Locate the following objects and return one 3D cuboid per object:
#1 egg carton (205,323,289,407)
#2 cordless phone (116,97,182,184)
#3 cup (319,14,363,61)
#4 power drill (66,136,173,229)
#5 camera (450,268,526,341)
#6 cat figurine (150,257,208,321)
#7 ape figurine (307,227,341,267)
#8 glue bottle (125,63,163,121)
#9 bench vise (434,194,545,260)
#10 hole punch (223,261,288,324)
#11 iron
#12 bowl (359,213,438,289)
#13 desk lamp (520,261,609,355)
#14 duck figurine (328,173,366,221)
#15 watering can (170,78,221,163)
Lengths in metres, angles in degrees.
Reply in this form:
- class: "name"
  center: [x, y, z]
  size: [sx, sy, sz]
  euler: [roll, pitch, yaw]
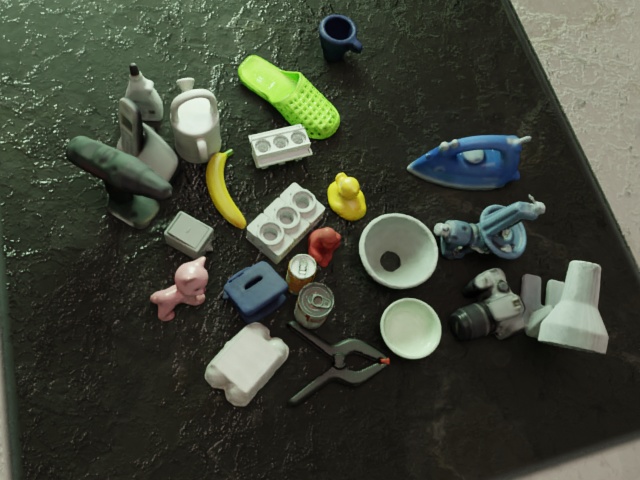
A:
- class: "egg carton"
  center: [-0.138, 0.232, 1.080]
  size: [0.107, 0.069, 0.150]
  euler: [39, 68, 8]
- class: "cordless phone"
  center: [-0.353, -0.193, 1.160]
  size: [0.147, 0.185, 0.094]
  euler: [40, 68, 9]
- class: "cup"
  center: [0.049, -0.472, 1.384]
  size: [0.117, 0.095, 0.092]
  euler: [38, 68, 8]
- class: "power drill"
  center: [-0.373, -0.105, 1.108]
  size: [0.229, 0.208, 0.076]
  euler: [29, 67, 4]
- class: "camera"
  center: [0.335, 0.141, 1.172]
  size: [0.137, 0.101, 0.143]
  euler: [-17, 71, -15]
- class: "cat figurine"
  center: [-0.264, 0.090, 1.094]
  size: [0.128, 0.117, 0.067]
  euler: [-30, 75, -18]
- class: "ape figurine"
  center: [0.011, 0.004, 1.184]
  size: [0.078, 0.092, 0.076]
  euler: [-24, 73, -17]
- class: "glue bottle"
  center: [-0.380, -0.315, 1.212]
  size: [0.078, 0.173, 0.037]
  euler: [4, 67, -7]
- class: "bench vise"
  center: [0.351, -0.015, 1.174]
  size: [0.208, 0.219, 0.121]
  euler: [-14, 70, -14]
- class: "hole punch"
  center: [-0.129, 0.099, 1.125]
  size: [0.109, 0.091, 0.101]
  euler: [-34, 76, -19]
- class: "iron"
  center: [0.337, -0.192, 1.287]
  size: [0.258, 0.141, 0.118]
  euler: [-3, 68, -10]
- class: "bowl"
  center: [0.158, 0.033, 1.204]
  size: [0.167, 0.074, 0.167]
  euler: [3, 67, -7]
- class: "desk lamp"
  center: [0.479, 0.139, 1.133]
  size: [0.118, 0.213, 0.203]
  euler: [13, 66, -3]
- class: "duck figurine"
  center: [0.063, -0.098, 1.237]
  size: [0.078, 0.086, 0.104]
  euler: [-29, 75, -18]
- class: "watering can"
  center: [-0.264, -0.256, 1.194]
  size: [0.101, 0.194, 0.172]
  euler: [-35, 77, -20]
